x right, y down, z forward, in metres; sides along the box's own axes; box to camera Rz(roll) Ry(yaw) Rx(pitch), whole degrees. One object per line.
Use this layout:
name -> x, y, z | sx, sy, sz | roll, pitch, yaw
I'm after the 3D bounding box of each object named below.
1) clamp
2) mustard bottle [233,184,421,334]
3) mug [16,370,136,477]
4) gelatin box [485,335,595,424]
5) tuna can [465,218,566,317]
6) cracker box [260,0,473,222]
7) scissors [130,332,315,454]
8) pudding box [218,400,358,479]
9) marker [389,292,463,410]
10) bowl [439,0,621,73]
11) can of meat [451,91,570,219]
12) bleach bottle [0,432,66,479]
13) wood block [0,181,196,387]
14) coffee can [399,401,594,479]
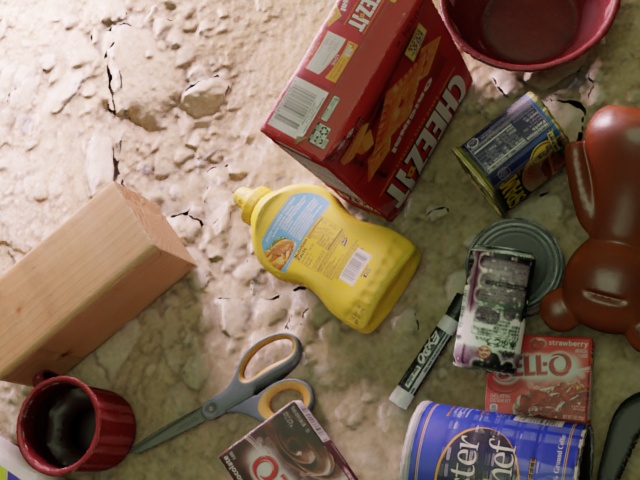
clamp -> 0.312, 0.151, 0.862 | 0.165, 0.036, 0.210 | 43, 96, 24
mustard bottle -> -0.006, 0.001, 1.008 | 0.192, 0.058, 0.096 | 32, 89, 24
mug -> -0.239, 0.175, 1.040 | 0.093, 0.081, 0.117 | -45, 66, 5
gelatin box -> 0.189, 0.119, 0.920 | 0.089, 0.030, 0.073 | 2, 77, 21
tuna can -> 0.174, 0.025, 0.947 | 0.086, 0.033, 0.086 | -5, 75, 19
cracker box -> 0.051, -0.120, 0.932 | 0.072, 0.213, 0.164 | 30, 89, 23
scissors -> -0.086, 0.172, 1.019 | 0.202, 0.016, 0.096 | -43, 67, 6
pudding box -> -0.023, 0.215, 0.964 | 0.090, 0.039, 0.113 | -37, 76, 8
marker -> 0.102, 0.098, 0.964 | 0.020, 0.020, 0.121 | 33, 90, 24
bowl -> 0.192, -0.214, 0.981 | 0.162, 0.055, 0.162 | -4, 70, 11
can of meat -> 0.171, -0.074, 0.938 | 0.084, 0.102, 0.057 | -39, 67, 5
bleach bottle -> -0.257, 0.275, 1.034 | 0.251, 0.068, 0.102 | 22, 85, 22
wood block -> -0.240, 0.048, 1.068 | 0.206, 0.090, 0.090 | -39, 67, 7
coffee can -> 0.147, 0.193, 0.878 | 0.140, 0.102, 0.103 | 5, 78, 21
